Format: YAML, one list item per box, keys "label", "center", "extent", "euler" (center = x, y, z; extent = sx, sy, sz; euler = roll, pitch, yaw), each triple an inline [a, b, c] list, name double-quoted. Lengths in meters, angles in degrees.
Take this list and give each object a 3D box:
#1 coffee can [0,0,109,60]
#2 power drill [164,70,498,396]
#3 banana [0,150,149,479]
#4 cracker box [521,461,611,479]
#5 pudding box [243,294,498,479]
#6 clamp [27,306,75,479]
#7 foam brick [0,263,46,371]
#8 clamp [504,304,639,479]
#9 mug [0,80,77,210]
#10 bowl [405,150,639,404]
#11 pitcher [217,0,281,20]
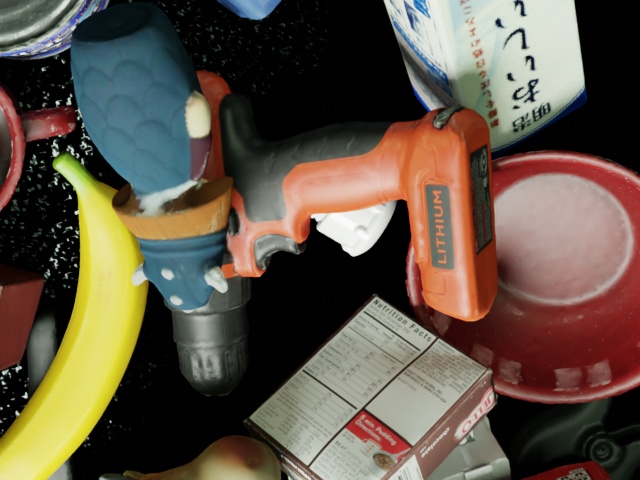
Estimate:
- label: "coffee can"
  center: [-0.153, -0.140, 0.515]
  extent: [0.102, 0.140, 0.103]
  euler: [-1, 99, -9]
- label: "power drill"
  center: [-0.004, 0.001, 0.564]
  extent: [0.188, 0.057, 0.184]
  euler: [1, 106, 22]
- label: "banana"
  center: [-0.133, 0.054, 0.572]
  extent: [0.069, 0.037, 0.198]
  euler: [13, 94, -22]
- label: "cracker box"
  center: [0.099, 0.239, 0.616]
  extent: [0.164, 0.072, 0.214]
  euler: [-15, 125, -5]
- label: "pudding box"
  center: [0.028, 0.094, 0.591]
  extent: [0.113, 0.090, 0.039]
  euler: [-41, 141, -21]
- label: "clamp"
  center: [-0.130, 0.163, 0.620]
  extent: [0.164, 0.036, 0.210]
  euler: [25, 91, -11]
- label: "foam brick"
  center: [-0.198, 0.035, 0.571]
  extent: [0.078, 0.051, 0.053]
  euler: [17, 96, 7]
- label: "clamp"
  center: [0.166, 0.113, 0.657]
  extent: [0.171, 0.039, 0.120]
  euler: [-37, 94, -1]
- label: "mug"
  center: [-0.185, -0.055, 0.553]
  extent: [0.117, 0.081, 0.093]
  euler: [-14, 102, -7]
- label: "bowl"
  center: [0.133, 0.013, 0.608]
  extent: [0.162, 0.055, 0.162]
  euler: [7, 120, 12]
- label: "pitcher"
  center: [0.008, -0.230, 0.537]
  extent: [0.149, 0.144, 0.243]
  euler: [40, 96, 20]
